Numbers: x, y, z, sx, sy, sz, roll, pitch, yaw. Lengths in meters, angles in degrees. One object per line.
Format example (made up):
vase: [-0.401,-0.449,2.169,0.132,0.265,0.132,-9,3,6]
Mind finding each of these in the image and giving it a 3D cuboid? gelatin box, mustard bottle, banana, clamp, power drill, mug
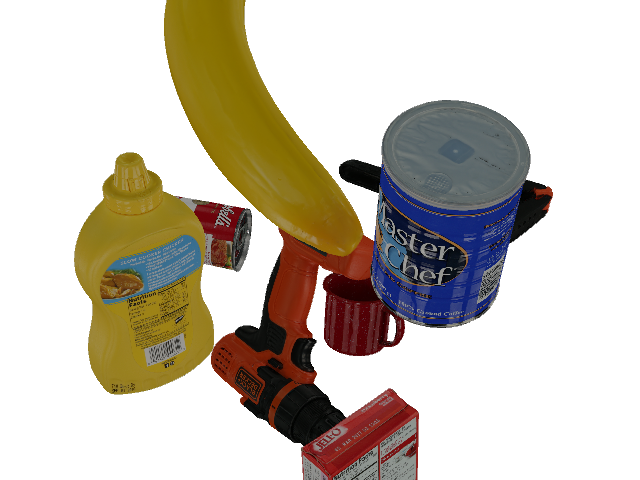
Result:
gelatin box: [0.025,0.144,0.654,0.073,0.089,0.030,-29,45,-30]
mustard bottle: [-0.130,0.021,0.778,0.096,0.192,0.058,-21,42,-25]
banana: [-0.033,-0.077,0.486,0.069,0.198,0.037,-9,-30,-7]
clamp: [0.130,-0.020,1.053,0.210,0.164,0.036,-2,-40,-5]
power drill: [-0.009,0.079,0.929,0.185,0.188,0.057,32,16,39]
mug: [0.056,0.096,1.342,0.117,0.081,0.093,20,29,32]

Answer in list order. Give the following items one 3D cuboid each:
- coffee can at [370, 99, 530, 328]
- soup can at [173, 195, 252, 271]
coffee can: [0.092,-0.017,0.786,0.103,0.103,0.140,0,-40,-2]
soup can: [-0.130,-0.009,1.131,0.102,0.068,0.068,10,1,8]
